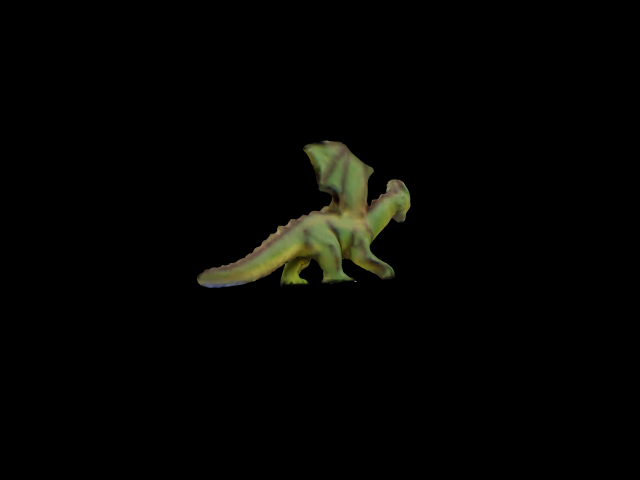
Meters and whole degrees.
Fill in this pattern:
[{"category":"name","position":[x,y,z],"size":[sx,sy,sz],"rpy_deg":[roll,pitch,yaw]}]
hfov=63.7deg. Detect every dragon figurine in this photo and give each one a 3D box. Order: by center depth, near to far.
[{"category":"dragon figurine","position":[0.003,-0.043,0.850],"size":[0.410,0.244,0.121],"rpy_deg":[2,-5,-33]}]
